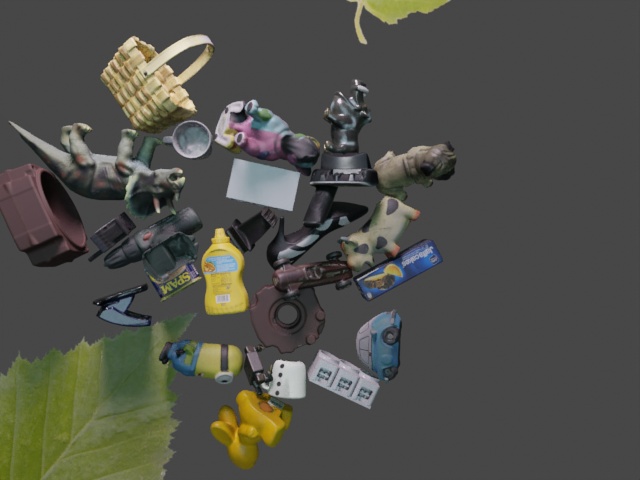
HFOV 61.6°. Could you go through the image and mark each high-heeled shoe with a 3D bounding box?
[{"bbox_3d":[-0.003,-0.004,1.238,0.249,0.086,0.145,-8,120,-18],"label":"high-heeled shoe"}]

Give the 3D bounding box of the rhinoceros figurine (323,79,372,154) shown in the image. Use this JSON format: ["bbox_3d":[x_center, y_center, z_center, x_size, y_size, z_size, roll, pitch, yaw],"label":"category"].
[{"bbox_3d":[0.064,-0.273,1.232,0.112,0.073,0.190,8,90,-3],"label":"rhinoceros figurine"}]

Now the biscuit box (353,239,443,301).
[{"bbox_3d":[0.180,0.068,1.245,0.203,0.063,0.059,-28,93,-3],"label":"biscuit box"}]

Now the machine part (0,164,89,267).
[{"bbox_3d":[-0.573,-0.049,1.121,0.087,0.201,0.201,-24,90,-6],"label":"machine part"}]

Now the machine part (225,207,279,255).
[{"bbox_3d":[-0.153,-0.024,1.208,0.139,0.039,0.084,-31,86,32],"label":"machine part"}]

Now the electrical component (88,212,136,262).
[{"bbox_3d":[-0.473,-0.006,1.190,0.119,0.075,0.047,-33,105,7],"label":"electrical component"}]

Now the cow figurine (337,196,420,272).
[{"bbox_3d":[0.126,-0.013,1.230,0.127,0.085,0.195,33,84,-1],"label":"cow figurine"}]

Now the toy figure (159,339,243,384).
[{"bbox_3d":[-0.262,0.266,1.205,0.180,0.082,0.089,17,91,-1],"label":"toy figure"}]

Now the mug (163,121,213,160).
[{"bbox_3d":[-0.286,-0.211,1.190,0.110,0.107,0.080,-4,90,0],"label":"mug"}]

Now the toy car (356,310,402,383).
[{"bbox_3d":[0.134,0.238,1.228,0.103,0.109,0.161,5,100,14],"label":"toy car"}]

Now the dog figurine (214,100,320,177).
[{"bbox_3d":[-0.105,-0.219,1.212,0.219,0.192,0.108,21,85,-38],"label":"dog figurine"}]

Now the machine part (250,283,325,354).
[{"bbox_3d":[-0.075,0.171,1.230,0.179,0.056,0.179,0,89,-3],"label":"machine part"}]

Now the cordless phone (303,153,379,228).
[{"bbox_3d":[0.041,-0.100,1.169,0.147,0.088,0.184,3,51,22],"label":"cordless phone"}]

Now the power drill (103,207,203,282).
[{"bbox_3d":[-0.347,0.020,1.143,0.232,0.207,0.085,-32,110,-14],"label":"power drill"}]

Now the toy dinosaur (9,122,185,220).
[{"bbox_3d":[-0.477,-0.149,1.178,0.405,0.131,0.192,6,89,2],"label":"toy dinosaur"}]

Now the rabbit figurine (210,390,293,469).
[{"bbox_3d":[-0.162,0.432,1.198,0.162,0.122,0.173,22,107,-1],"label":"rabbit figurine"}]

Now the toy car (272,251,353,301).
[{"bbox_3d":[-0.011,0.076,1.199,0.202,0.053,0.089,-7,68,-28],"label":"toy car"}]

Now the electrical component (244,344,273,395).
[{"bbox_3d":[-0.140,0.285,1.209,0.045,0.102,0.078,-10,133,-24],"label":"electrical component"}]

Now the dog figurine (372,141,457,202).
[{"bbox_3d":[0.197,-0.156,1.183,0.172,0.190,0.121,-28,92,-2],"label":"dog figurine"}]

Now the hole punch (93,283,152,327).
[{"bbox_3d":[-0.425,0.151,1.172,0.116,0.142,0.092,-14,95,-16],"label":"hole punch"}]
